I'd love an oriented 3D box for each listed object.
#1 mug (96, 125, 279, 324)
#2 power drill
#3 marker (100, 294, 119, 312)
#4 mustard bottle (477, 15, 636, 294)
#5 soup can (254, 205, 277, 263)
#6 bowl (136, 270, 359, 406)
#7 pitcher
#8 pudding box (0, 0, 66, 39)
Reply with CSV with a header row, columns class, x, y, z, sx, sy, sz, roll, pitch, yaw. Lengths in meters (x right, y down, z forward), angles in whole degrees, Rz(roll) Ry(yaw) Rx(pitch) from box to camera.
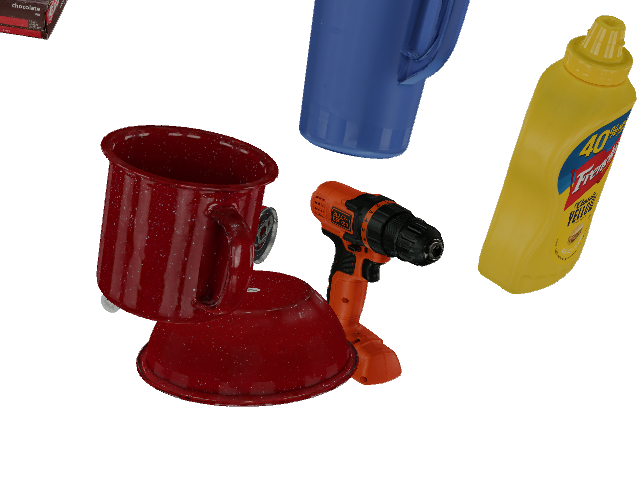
class,x,y,z,sx,sy,sz,roll,pitch,yaw
mug,-0.068,-0.003,0.560,0.093,0.081,0.117,-5,27,-36
power drill,0.052,0.046,1.077,0.057,0.188,0.185,-8,22,-32
marker,-0.158,0.031,0.985,0.020,0.020,0.120,0,24,30
mustard bottle,0.162,-0.059,0.702,0.058,0.192,0.096,36,46,29
soup can,-0.110,-0.018,1.247,0.102,0.068,0.068,16,5,20
bowl,-0.052,0.061,0.766,0.162,0.055,0.162,1,16,0
pitcher,0.058,-0.202,0.995,0.145,0.243,0.149,11,17,2
pudding box,-0.255,-0.210,0.873,0.090,0.039,0.113,8,36,-4
